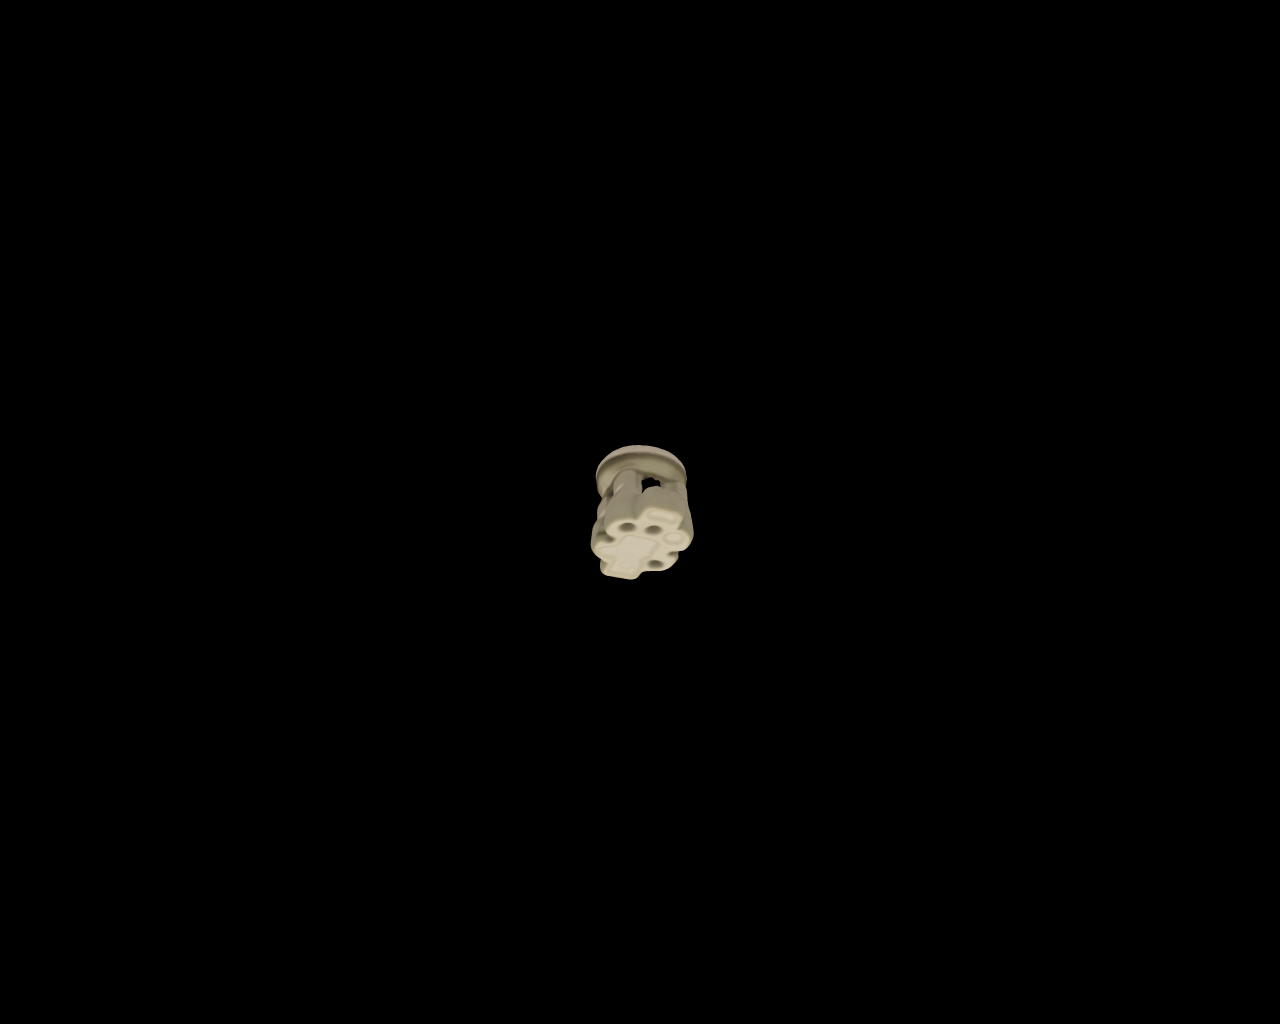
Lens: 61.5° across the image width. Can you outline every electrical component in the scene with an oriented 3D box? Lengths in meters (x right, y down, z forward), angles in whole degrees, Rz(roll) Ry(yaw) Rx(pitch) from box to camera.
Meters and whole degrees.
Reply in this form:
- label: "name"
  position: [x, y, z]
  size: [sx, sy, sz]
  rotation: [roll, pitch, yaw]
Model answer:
- label: "electrical component"
  position: [0.001, -0.003, 0.650]
  size: [0.058, 0.057, 0.078]
  rotation: [13, -38, -18]
